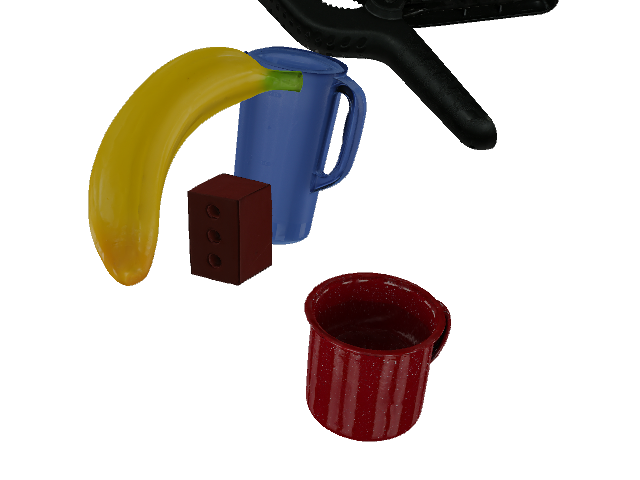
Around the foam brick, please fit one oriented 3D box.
[{"bbox_3d":[-0.076,-0.010,0.906,0.053,0.078,0.051,12,24,30],"label":"foam brick"}]

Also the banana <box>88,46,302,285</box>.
[{"bbox_3d":[-0.077,-0.054,0.562,0.070,0.037,0.197,18,45,16],"label":"banana"}]

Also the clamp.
[{"bbox_3d":[0.046,-0.141,0.712,0.210,0.164,0.036,16,-39,6],"label":"clamp"}]

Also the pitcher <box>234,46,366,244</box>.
[{"bbox_3d":[-0.040,-0.119,1.374,0.144,0.243,0.149,2,22,-18],"label":"pitcher"}]

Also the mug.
[{"bbox_3d":[0.042,0.077,0.727,0.117,0.081,0.093,-20,40,-35],"label":"mug"}]
